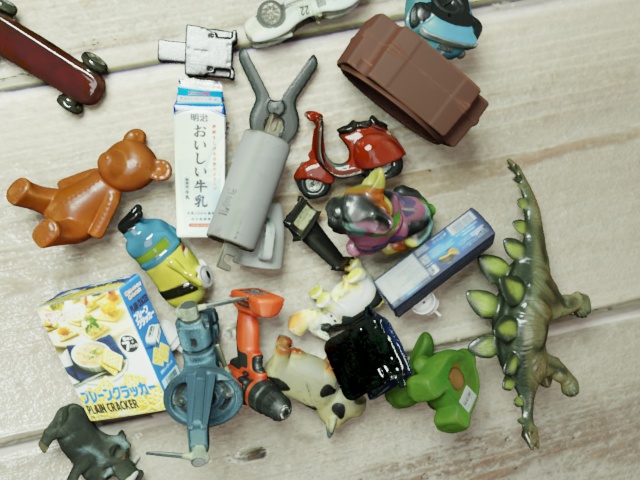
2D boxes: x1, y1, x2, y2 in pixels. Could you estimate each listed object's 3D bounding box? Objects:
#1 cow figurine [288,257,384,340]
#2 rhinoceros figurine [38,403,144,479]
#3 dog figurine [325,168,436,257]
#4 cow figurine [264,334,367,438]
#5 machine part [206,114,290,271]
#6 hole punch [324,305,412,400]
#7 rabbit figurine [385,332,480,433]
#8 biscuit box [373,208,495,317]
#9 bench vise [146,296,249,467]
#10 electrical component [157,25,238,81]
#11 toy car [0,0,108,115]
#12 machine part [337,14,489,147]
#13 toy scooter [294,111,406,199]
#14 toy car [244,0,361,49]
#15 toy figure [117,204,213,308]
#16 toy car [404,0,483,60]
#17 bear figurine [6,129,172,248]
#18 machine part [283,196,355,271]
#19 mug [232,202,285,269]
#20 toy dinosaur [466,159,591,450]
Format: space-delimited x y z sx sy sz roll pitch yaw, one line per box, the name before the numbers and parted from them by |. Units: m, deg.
cow figurine | 0.029 0.117 0.918 0.167 0.068 0.098 -40 115 5
rhinoceros figurine | -0.387 0.360 0.923 0.112 0.073 0.190 -40 103 -8
dog figurine | 0.099 -0.040 0.800 0.192 0.219 0.108 -6 82 -5
cow figurine | -0.009 0.259 0.936 0.195 0.085 0.127 24 101 -9
machine part | -0.105 -0.072 0.794 0.079 0.079 0.243 21 81 -12
hole punch | 0.087 0.195 0.886 0.116 0.142 0.092 -33 149 17
rabbit figurine | 0.179 0.237 0.931 0.121 0.170 0.159 42 54 -16
biscuit box | 0.183 0.036 0.857 0.203 0.062 0.059 -36 64 -3
bench vise | -0.176 0.214 0.799 0.129 0.241 0.223 3 119 -10
electrical component | -0.184 -0.282 0.806 0.119 0.048 0.074 7 101 -10
toy car | -0.409 -0.267 0.778 0.202 0.053 0.089 31 108 -17
machine part | 0.126 -0.224 0.778 0.201 0.201 0.087 35 99 -14
toy scooter | 0.040 -0.149 0.853 0.184 0.075 0.135 -15 104 1
toy car | -0.017 -0.341 0.799 0.202 0.073 0.056 -22 102 -1
toy figure | -0.247 0.030 0.855 0.089 0.082 0.180 -32 114 22
toy car | 0.167 -0.324 0.807 0.109 0.103 0.162 8 58 -19
bear figurine | -0.331 -0.082 0.794 0.196 0.132 0.120 -39 76 9
machine part | -0.002 -0.003 0.881 0.039 0.084 0.138 -27 116 38
mug | -0.093 -0.010 0.855 0.081 0.109 0.107 7 90 -12
toy dinosaur | 0.349 0.103 0.901 0.198 0.105 0.471 13 76 -26
